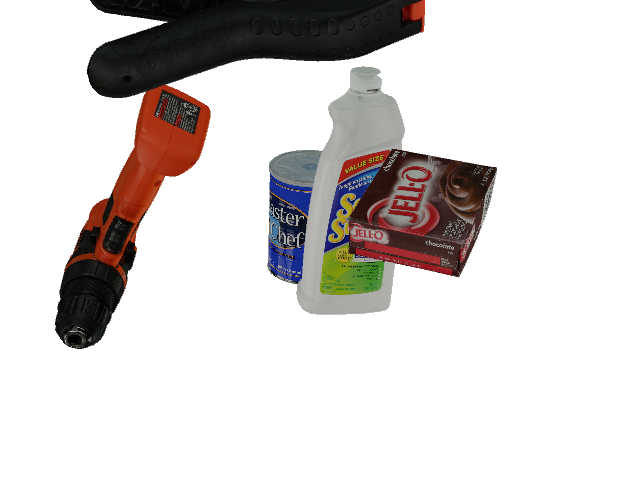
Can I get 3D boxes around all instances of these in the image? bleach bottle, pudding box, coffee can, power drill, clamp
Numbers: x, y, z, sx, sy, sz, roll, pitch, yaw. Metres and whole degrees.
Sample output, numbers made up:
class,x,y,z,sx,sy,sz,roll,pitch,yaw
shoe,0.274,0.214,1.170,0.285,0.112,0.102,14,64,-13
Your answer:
class,x,y,z,sx,sy,sz,roll,pitch,yaw
bleach bottle,0.031,-0.050,1.079,0.102,0.251,0.068,-1,24,-8
pudding box,0.080,-0.024,0.832,0.090,0.039,0.113,13,36,16
coffee can,-0.014,-0.029,1.333,0.103,0.140,0.103,2,27,-1
power drill,-0.158,-0.023,0.872,0.057,0.188,0.184,25,31,-17
clamp,-0.032,-0.102,0.503,0.171,0.039,0.120,-3,40,0
